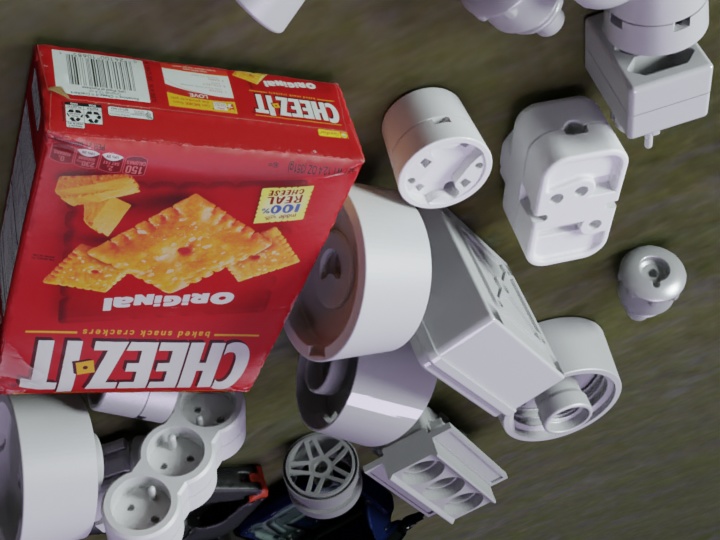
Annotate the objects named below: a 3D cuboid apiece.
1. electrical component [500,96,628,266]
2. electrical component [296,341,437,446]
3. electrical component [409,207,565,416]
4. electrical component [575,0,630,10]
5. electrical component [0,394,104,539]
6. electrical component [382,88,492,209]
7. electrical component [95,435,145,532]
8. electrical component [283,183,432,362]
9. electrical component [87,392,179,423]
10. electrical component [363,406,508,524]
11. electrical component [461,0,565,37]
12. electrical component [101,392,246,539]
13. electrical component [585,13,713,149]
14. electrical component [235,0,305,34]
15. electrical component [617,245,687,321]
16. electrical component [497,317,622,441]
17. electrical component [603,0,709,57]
[{"bbox_3d":[0.122,-0.057,0.658,0.054,0.059,0.095,-11,142,-9],"label":"electrical component"},{"bbox_3d":[0.000,0.068,0.731,0.064,0.099,0.099,14,132,-27],"label":"electrical component"},{"bbox_3d":[0.070,0.026,0.698,0.056,0.108,0.109,-35,139,16],"label":"electrical component"},{"bbox_3d":[0.115,-0.162,0.525,0.048,0.062,0.048,-12,141,-10],"label":"electrical component"},{"bbox_3d":[-0.206,0.131,0.718,0.060,0.108,0.108,-2,139,-30],"label":"electrical component"},{"bbox_3d":[0.042,-0.071,0.617,0.055,0.047,0.055,-11,142,-9],"label":"electrical component"},{"bbox_3d":[-0.174,0.156,0.798,0.057,0.058,0.078,-19,142,5],"label":"electrical component"},{"bbox_3d":[0.000,0.000,0.643,0.060,0.108,0.108,1,138,-32],"label":"electrical component"},{"bbox_3d":[-0.149,0.070,0.707,0.047,0.055,0.055,12,133,-28],"label":"electrical component"},{"bbox_3d":[0.061,0.156,0.889,0.079,0.063,0.121,-29,141,13],"label":"electrical component"},{"bbox_3d":[0.084,-0.141,0.553,0.048,0.048,0.062,-37,145,22],"label":"electrical component"},{"bbox_3d":[-0.127,0.146,0.754,0.052,0.138,0.073,22,141,13],"label":"electrical component"},{"bbox_3d":[0.162,-0.102,0.614,0.047,0.065,0.076,-18,142,-1],"label":"electrical component"},{"bbox_3d":[-0.029,-0.148,0.500,0.065,0.044,0.044,-40,138,18],"label":"electrical component"},{"bbox_3d":[0.212,0.015,0.797,0.048,0.048,0.062,-13,148,-7],"label":"electrical component"},{"bbox_3d":[0.155,0.094,0.855,0.108,0.060,0.108,-11,142,-9],"label":"electrical component"},{"bbox_3d":[0.156,-0.148,0.566,0.055,0.055,0.047,-18,139,-1],"label":"electrical component"}]
